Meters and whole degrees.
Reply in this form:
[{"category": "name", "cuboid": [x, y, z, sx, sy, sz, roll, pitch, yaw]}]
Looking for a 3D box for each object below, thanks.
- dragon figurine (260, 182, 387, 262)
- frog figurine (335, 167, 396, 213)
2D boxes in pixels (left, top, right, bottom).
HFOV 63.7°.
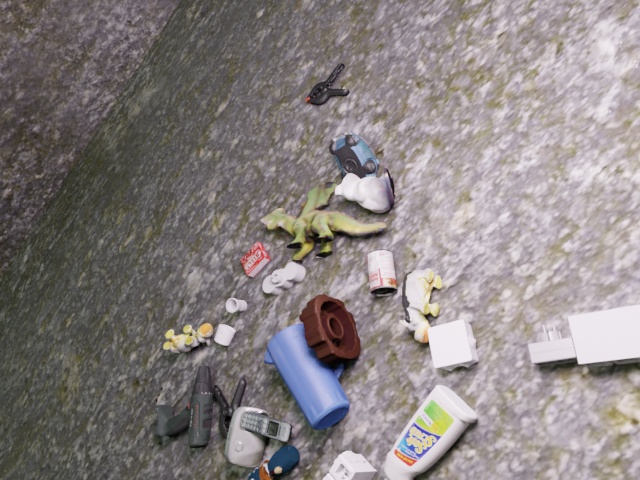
[{"category": "dragon figurine", "cuboid": [0.004, -0.074, 1.479, 0.408, 0.120, 0.248, -14, 54, 25]}, {"category": "frog figurine", "cuboid": [0.117, -0.124, 1.369, 0.159, 0.138, 0.122, -12, 92, 16]}]
